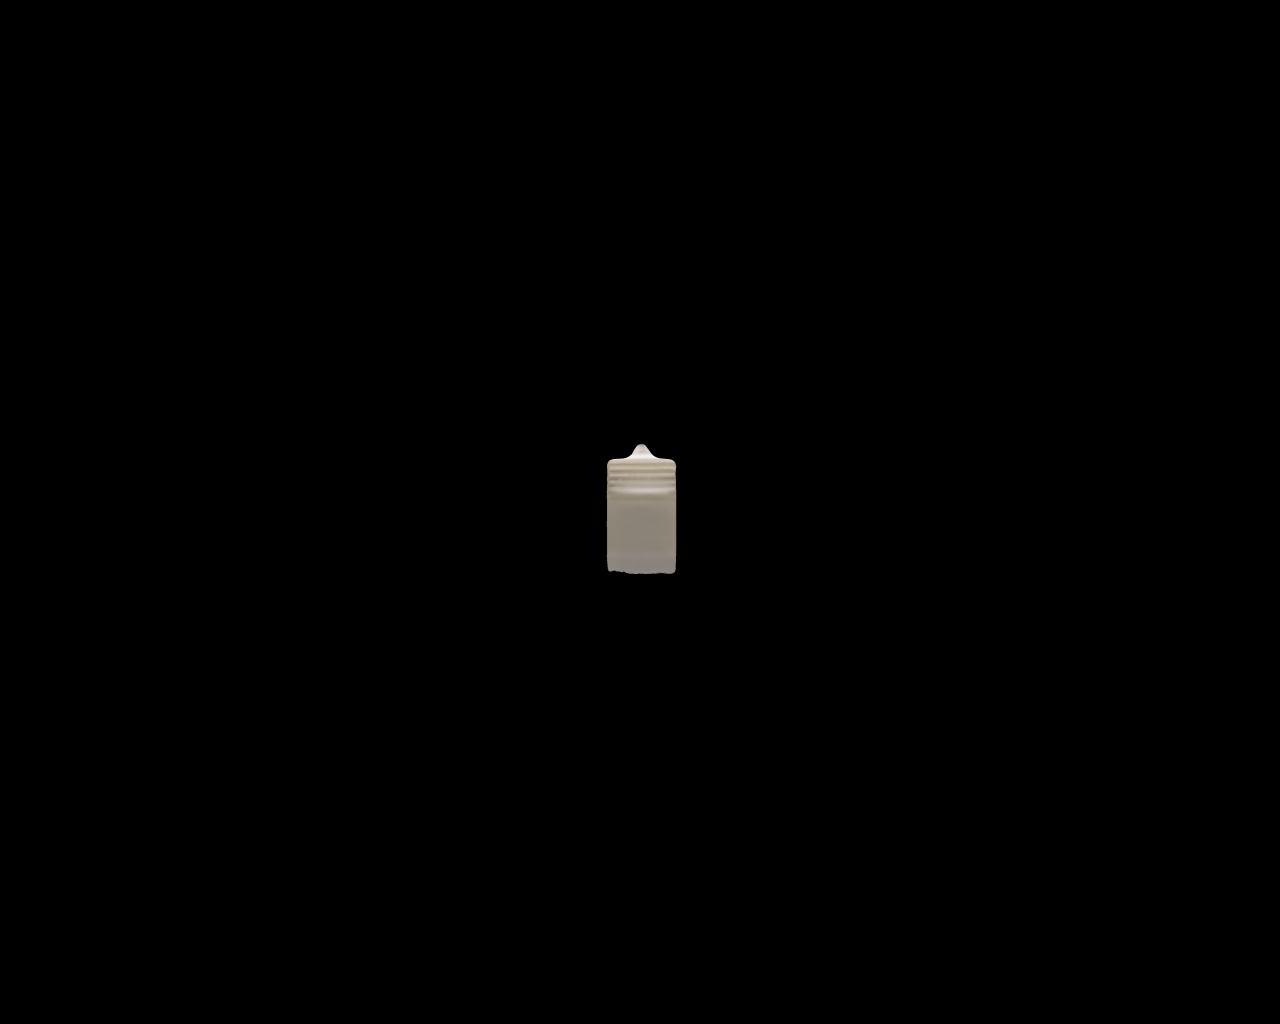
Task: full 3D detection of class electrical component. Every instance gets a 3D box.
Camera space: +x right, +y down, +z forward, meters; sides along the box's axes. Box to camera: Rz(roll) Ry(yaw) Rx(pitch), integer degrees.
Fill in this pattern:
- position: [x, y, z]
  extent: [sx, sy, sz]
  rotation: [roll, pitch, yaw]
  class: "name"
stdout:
- position: [0.001, -0.003, 0.650]
  extent: [0.043, 0.081, 0.043]
  rotation: [0, 0, 0]
  class: "electrical component"
